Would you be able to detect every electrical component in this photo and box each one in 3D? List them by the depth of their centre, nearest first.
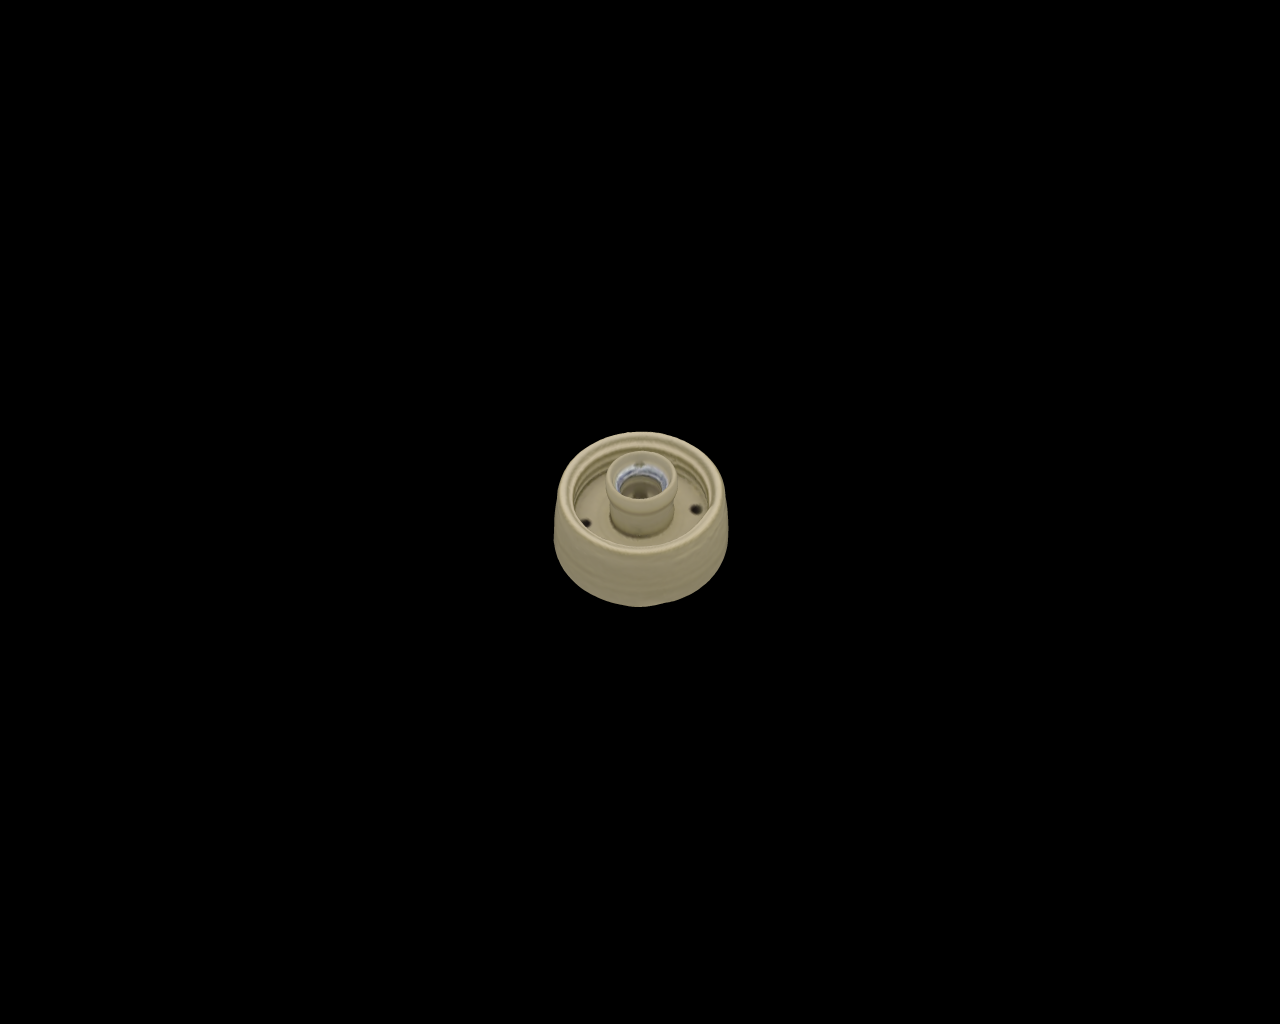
[{"bbox_3d":[0.001,-0.003,0.650,0.108,0.108,0.060,0,-41,0],"label":"electrical component"}]
